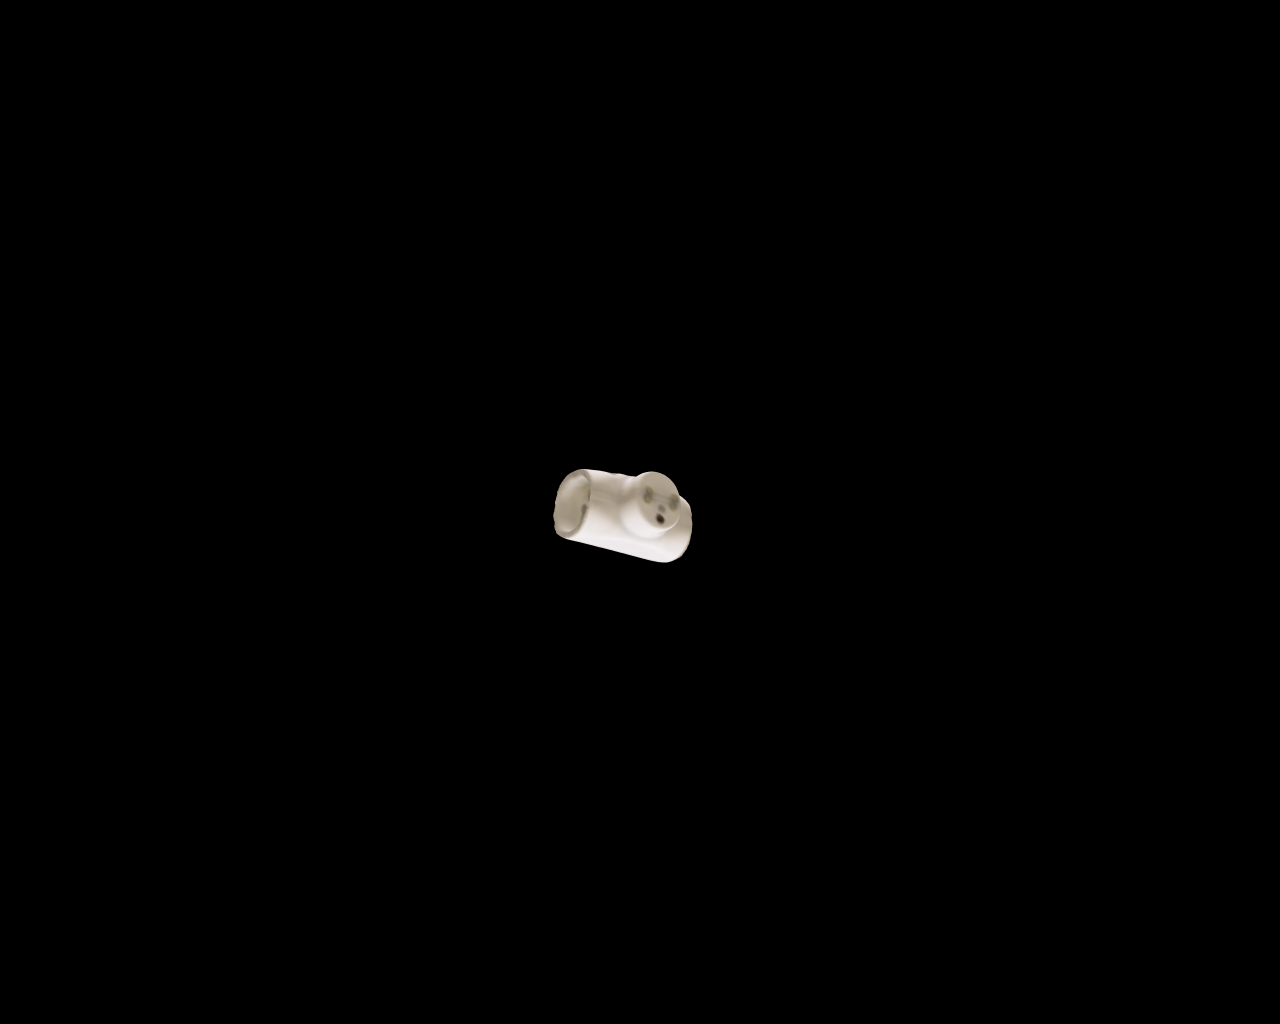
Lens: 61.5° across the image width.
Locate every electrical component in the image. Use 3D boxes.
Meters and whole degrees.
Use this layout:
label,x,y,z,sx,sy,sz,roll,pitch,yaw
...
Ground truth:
label,x,y,z,sx,sy,sz,roll,pitch,yaw
electrical component,0.001,-0.003,0.650,0.077,0.044,0.079,16,-27,-34
